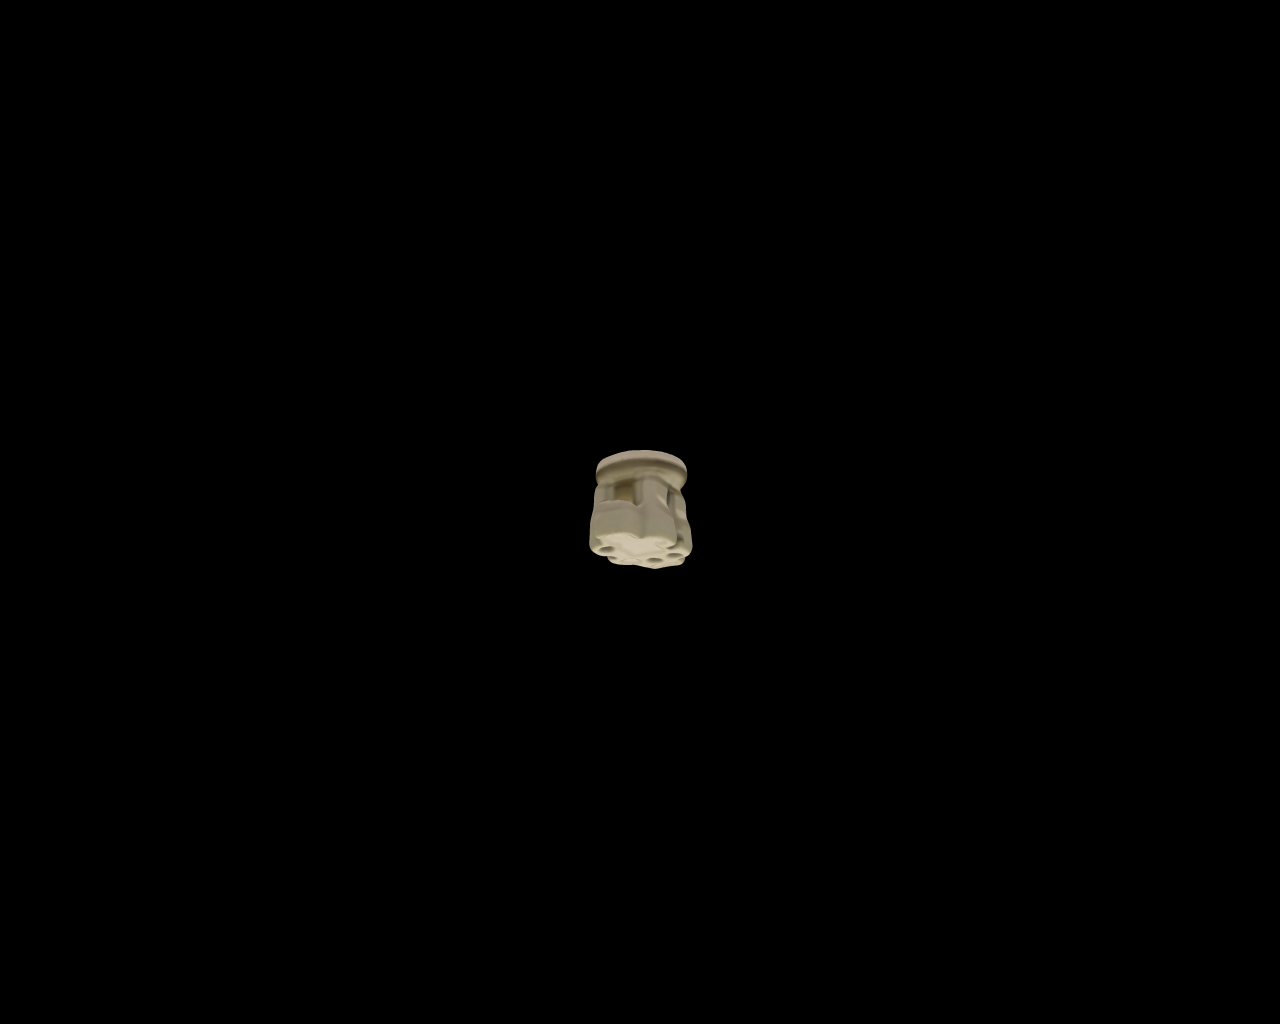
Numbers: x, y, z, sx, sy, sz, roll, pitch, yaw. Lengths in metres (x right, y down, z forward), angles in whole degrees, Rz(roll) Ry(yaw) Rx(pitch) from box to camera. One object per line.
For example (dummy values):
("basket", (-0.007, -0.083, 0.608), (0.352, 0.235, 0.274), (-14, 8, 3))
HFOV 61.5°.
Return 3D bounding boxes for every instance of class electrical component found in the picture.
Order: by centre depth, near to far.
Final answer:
("electrical component", (0.001, -0.003, 0.650), (0.058, 0.057, 0.078), (-10, -23, 26))
